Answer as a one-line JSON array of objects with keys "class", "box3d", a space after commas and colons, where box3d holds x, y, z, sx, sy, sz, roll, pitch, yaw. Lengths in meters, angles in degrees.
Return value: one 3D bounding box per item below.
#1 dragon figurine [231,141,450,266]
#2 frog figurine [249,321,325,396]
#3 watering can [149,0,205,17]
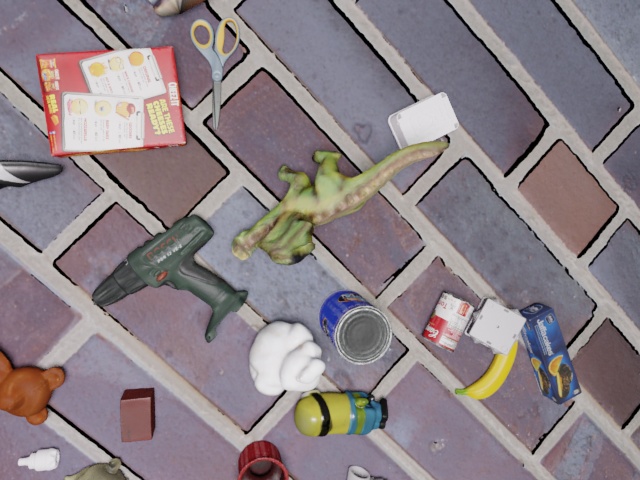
[{"class": "dragon figurine", "box3d": [0.003, -0.042, 0.843, 0.120, 0.407, 0.248, 51, 44, -26]}, {"class": "frog figurine", "box3d": [-0.061, 0.215, 0.908, 0.122, 0.160, 0.138, 44, 85, -11]}, {"class": "watering can", "box3d": [-0.295, -0.471, 0.848, 0.349, 0.104, 0.223, -35, 100, -9]}]
